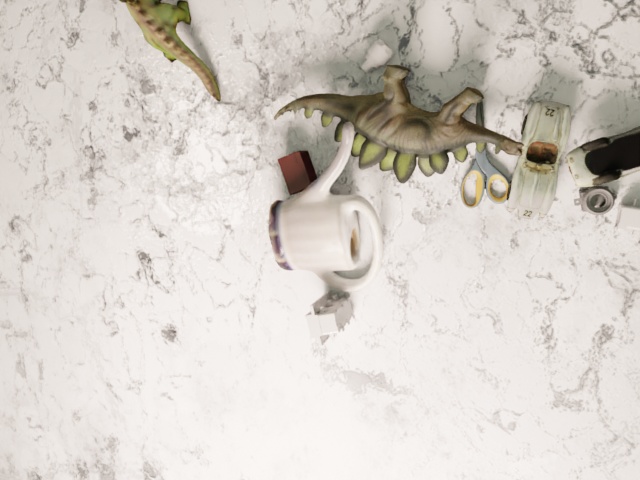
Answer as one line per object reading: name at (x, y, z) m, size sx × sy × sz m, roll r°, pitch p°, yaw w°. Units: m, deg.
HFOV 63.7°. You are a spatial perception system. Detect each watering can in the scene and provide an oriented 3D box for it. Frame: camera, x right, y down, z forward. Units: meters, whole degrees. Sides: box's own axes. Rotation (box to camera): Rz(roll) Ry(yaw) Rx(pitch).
watering can at (0.003, -0.050, 0.989) m, size 0.224 × 0.106 × 0.342 m, roll -3°, pitch 115°, yaw 19°

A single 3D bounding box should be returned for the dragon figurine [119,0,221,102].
dragon figurine at (-0.355, -0.458, 1.027) m, size 0.121 × 0.243 × 0.413 m, roll -40°, pitch 80°, yaw 16°
